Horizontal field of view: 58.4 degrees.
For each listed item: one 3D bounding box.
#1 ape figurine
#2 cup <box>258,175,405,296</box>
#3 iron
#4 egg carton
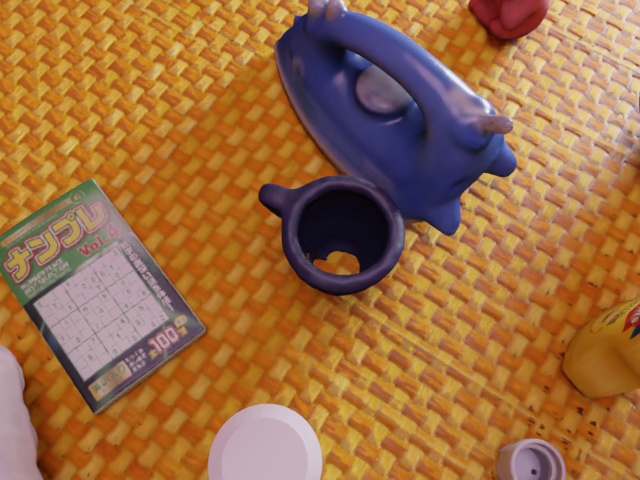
[{"bbox_3d":[0.189,-0.242,0.551,0.076,0.092,0.078,14,71,4],"label":"ape figurine"},{"bbox_3d":[0.004,0.002,0.458,0.117,0.095,0.092,28,72,8],"label":"cup"},{"bbox_3d":[0.049,-0.130,0.481,0.258,0.141,0.119,42,75,12],"label":"iron"},{"bbox_3d":[-0.256,0.157,0.409,0.107,0.069,0.150,-21,72,-9],"label":"egg carton"}]
